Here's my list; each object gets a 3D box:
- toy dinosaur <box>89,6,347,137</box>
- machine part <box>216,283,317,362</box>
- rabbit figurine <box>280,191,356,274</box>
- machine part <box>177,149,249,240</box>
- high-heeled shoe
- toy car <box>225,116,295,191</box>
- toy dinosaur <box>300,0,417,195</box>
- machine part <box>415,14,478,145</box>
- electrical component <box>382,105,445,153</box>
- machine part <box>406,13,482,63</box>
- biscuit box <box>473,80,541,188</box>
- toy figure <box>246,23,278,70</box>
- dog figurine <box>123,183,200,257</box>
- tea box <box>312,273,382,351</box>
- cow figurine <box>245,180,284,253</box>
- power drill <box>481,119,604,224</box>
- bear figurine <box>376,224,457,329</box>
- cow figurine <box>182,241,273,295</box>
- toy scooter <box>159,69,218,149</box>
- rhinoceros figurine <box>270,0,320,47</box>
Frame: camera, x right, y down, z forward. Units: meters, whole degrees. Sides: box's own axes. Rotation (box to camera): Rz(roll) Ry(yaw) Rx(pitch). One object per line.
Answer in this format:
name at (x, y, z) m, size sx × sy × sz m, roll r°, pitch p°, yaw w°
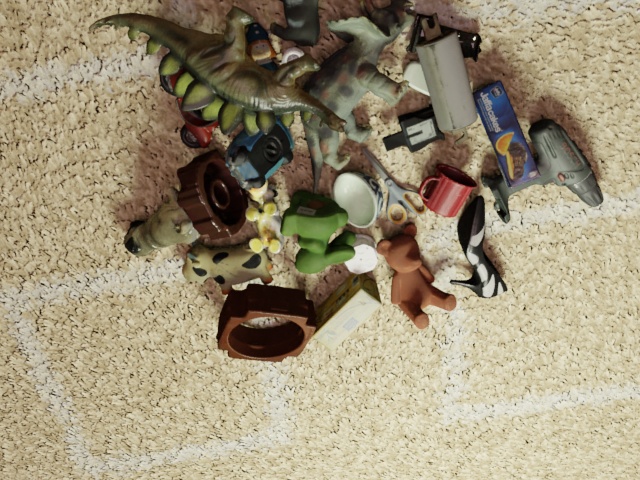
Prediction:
toy dinosaur at (-0.166, -0.298, 0.931) m, size 0.471 × 0.105 × 0.198 m, roll 31°, pitch 100°, yaw -1°
machine part at (-0.123, 0.188, 1.212) m, size 0.201 × 0.087 × 0.201 m, roll 9°, pitch 134°, yaw -19°
rabbit figurine at (-0.002, -0.003, 1.138) m, size 0.159 × 0.121 × 0.170 m, roll 6°, pitch 125°, yaw 1°
machine part at (-0.211, -0.088, 1.068) m, size 0.056 × 0.179 × 0.179 m, roll -14°, pitch 117°, yaw 23°
high-heeled shoe at (0.375, 0.022, 1.185) m, size 0.145 × 0.086 × 0.248 m, roll 4°, pitch 120°, yaw -8°
toy car at (-0.132, -0.172, 1.061) m, size 0.103 × 0.161 × 0.109 m, roll 7°, pitch 142°, yaw 45°
toy dinosaur at (0.035, -0.273, 1.019) m, size 0.192 × 0.131 × 0.404 m, roll 42°, pitch 117°, yaw -1°
machine part at (0.236, -0.292, 0.991) m, size 0.079 × 0.079 × 0.243 m, roll -20°, pitch 114°, yaw 8°
electrical component at (0.184, -0.215, 1.080) m, size 0.119 × 0.048 × 0.074 m, roll -23°, pitch 113°, yaw 10°
machine part at (0.238, -0.375, 1.010) m, size 0.139 × 0.039 × 0.084 m, roll 12°, pitch 110°, yaw -5°
biscuit box at (0.359, -0.202, 1.041) m, size 0.063 × 0.059 × 0.202 m, roll -23°, pitch 89°, yaw 17°
toy figure at (-0.106, -0.329, 1.016) m, size 0.064 × 0.058 × 0.154 m, roll -27°, pitch 118°, yaw -31°
dog figurine at (-0.330, -0.012, 1.106) m, size 0.190 × 0.172 × 0.121 m, roll -37°, pitch 101°, yaw 8°
tea box at (0.058, 0.160, 1.233) m, size 0.068 × 0.098 × 0.169 m, roll 37°, pitch 111°, yaw -17°
cow figurine at (-0.112, -0.059, 1.135) m, size 0.068 × 0.098 × 0.167 m, roll -4°, pitch 99°, yaw 11°
power drill at (0.459, -0.117, 1.117) m, size 0.207 × 0.086 × 0.231 m, roll -29°, pitch 112°, yaw 16°
bear figurine at (0.209, 0.075, 1.183) m, size 0.120 × 0.132 × 0.195 m, roll -27°, pitch 121°, yaw -19°
cow figurine at (-0.212, 0.052, 1.183) m, size 0.195 × 0.085 × 0.127 m, roll -13°, pitch 122°, yaw 8°
toy scooter at (-0.219, -0.264, 1.021) m, size 0.135 × 0.075 × 0.183 m, roll -1°, pitch 118°, yaw 22°
rhinoceros figurine at (-0.033, -0.434, 0.929) m, size 0.112 × 0.073 × 0.190 m, roll 25°, pitch 127°, yaw 33°
